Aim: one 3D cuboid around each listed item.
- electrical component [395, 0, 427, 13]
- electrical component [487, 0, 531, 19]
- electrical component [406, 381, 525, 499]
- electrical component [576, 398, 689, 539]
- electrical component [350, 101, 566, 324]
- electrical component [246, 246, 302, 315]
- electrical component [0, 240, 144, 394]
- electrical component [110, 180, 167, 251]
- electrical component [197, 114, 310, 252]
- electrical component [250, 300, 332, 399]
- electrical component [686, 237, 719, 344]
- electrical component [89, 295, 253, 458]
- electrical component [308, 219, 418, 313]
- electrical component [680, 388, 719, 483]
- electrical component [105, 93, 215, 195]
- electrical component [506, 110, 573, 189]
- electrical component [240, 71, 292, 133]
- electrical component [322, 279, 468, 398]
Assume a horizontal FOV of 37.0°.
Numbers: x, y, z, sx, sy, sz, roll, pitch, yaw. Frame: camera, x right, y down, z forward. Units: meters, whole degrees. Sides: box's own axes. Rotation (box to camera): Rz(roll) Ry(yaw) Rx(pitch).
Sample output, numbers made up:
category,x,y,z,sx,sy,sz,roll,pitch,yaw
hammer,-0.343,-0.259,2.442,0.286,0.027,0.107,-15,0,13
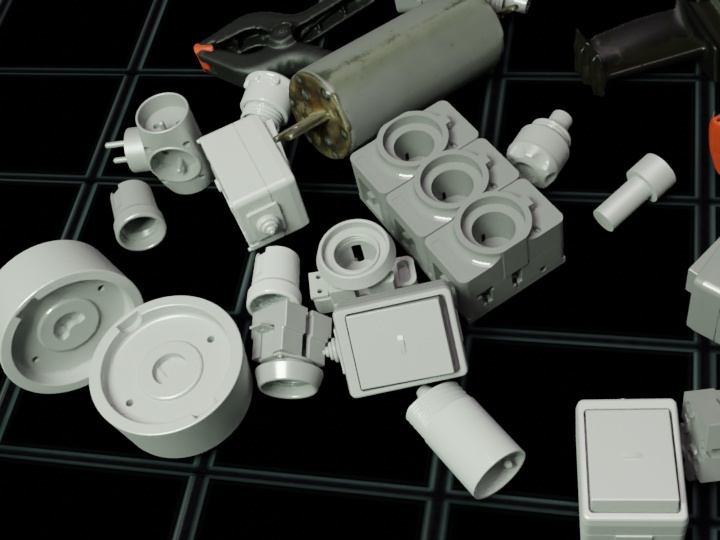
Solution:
category,x,y,z,sx,sy,sz,roll,pitch,yaw
electrical component,0.062,-0.278,0.961,0.059,0.053,0.095,-2,56,10
electrical component,0.116,-0.237,0.928,0.062,0.048,0.048,19,62,15
electrical component,0.065,0.106,0.706,0.043,0.043,0.081,-35,57,-13
electrical component,0.166,0.119,0.665,0.062,0.061,0.096,-2,56,10
electrical component,0.071,-0.049,0.798,0.089,0.061,0.150,-32,56,-11
electrical component,-0.063,0.011,0.799,0.040,0.040,0.046,-5,50,8
electrical component,-0.219,0.029,0.780,0.108,0.108,0.060,-36,51,-13
electrical component,-0.179,-0.044,0.860,0.040,0.040,0.046,-22,49,-4
electrical component,-0.077,-0.066,0.840,0.061,0.061,0.096,-26,55,-6
electrical component,-0.049,0.058,0.756,0.048,0.066,0.055,-22,55,40
electrical component,0.266,0.001,0.725,0.061,0.061,0.096,31,67,27
electrical component,-0.127,0.079,0.752,0.108,0.060,0.108,-5,55,8
electrical component,0.000,0.000,0.782,0.078,0.057,0.058,-11,55,4
electrical component,0.233,0.100,0.668,0.055,0.066,0.048,-6,28,-6
electrical component,-0.165,-0.099,0.871,0.079,0.077,0.044,-6,55,8
electrical component,0.142,-0.096,0.828,0.043,0.043,0.062,24,63,25
electrical component,-0.080,-0.131,0.897,0.048,0.048,0.062,9,66,17
electrical component,0.021,0.048,0.729,0.096,0.061,0.061,-12,95,3
